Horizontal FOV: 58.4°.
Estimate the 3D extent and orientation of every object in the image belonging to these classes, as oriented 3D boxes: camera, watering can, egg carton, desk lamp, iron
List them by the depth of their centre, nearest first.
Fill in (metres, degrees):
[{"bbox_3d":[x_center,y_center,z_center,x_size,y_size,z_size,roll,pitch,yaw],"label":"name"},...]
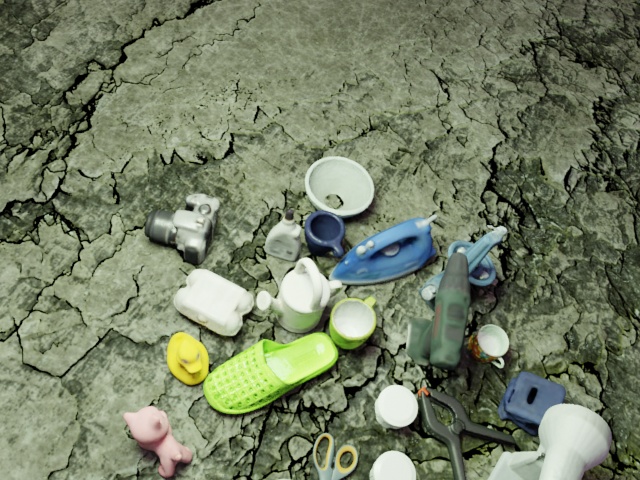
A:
[{"bbox_3d":[0.417,0.420,1.049,0.118,0.213,0.203,38,60,11],"label":"desk lamp"},{"bbox_3d":[-0.037,0.110,1.144,0.173,0.194,0.100,-35,72,-27],"label":"watering can"},{"bbox_3d":[-0.216,0.128,1.169,0.150,0.069,0.107,26,58,4],"label":"egg carton"},{"bbox_3d":[-0.297,-0.039,1.231,0.137,0.101,0.143,14,58,-4],"label":"camera"},{"bbox_3d":[0.145,0.017,1.269,0.259,0.141,0.118,-21,66,-22],"label":"iron"}]

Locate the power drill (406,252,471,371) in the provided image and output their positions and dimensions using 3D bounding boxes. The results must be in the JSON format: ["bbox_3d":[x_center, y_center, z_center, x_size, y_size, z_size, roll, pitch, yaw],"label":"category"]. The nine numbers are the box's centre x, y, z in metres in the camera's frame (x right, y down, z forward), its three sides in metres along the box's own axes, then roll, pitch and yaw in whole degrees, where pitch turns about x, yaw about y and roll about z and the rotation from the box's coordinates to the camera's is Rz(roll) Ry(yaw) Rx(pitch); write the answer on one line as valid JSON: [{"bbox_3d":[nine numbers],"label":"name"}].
[{"bbox_3d":[0.243,0.164,1.165,0.075,0.208,0.229,13,58,-4],"label":"power drill"}]

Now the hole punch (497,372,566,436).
[{"bbox_3d":[0.434,0.332,1.176,0.101,0.091,0.109,32,59,8],"label":"hole punch"}]

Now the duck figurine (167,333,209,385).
[{"bbox_3d":[-0.254,0.219,1.098,0.078,0.086,0.104,-22,67,-23],"label":"duck figurine"}]

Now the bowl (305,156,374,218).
[{"bbox_3d":[0.041,-0.112,1.362,0.167,0.074,0.167,5,59,-9],"label":"bowl"}]

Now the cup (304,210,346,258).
[{"bbox_3d":[0.012,0.005,1.275,0.092,0.095,0.117,-25,68,-24],"label":"cup"}]

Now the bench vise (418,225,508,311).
[{"bbox_3d":[0.318,0.066,1.232,0.121,0.219,0.208,35,59,9],"label":"bench vise"}]

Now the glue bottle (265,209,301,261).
[{"bbox_3d":[-0.072,-0.015,1.223,0.078,0.173,0.037,18,58,-1],"label":"glue bottle"}]

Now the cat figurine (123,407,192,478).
[{"bbox_3d":[-0.282,0.343,1.000,0.127,0.117,0.067,43,61,14],"label":"cat figurine"}]
